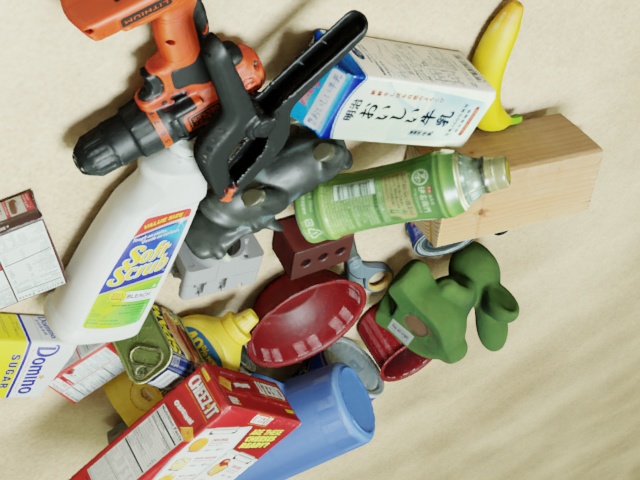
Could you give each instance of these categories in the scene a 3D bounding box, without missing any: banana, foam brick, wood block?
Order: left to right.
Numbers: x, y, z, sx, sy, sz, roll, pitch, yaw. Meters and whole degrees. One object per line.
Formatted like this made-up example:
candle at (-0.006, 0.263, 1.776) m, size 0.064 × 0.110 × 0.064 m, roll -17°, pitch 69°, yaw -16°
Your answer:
foam brick at (-0.008, 0.001, 1.196) m, size 0.078 × 0.051 × 0.053 m, roll -19°, pitch 147°, yaw -21°
banana at (0.186, -0.173, 1.142) m, size 0.069 × 0.037 × 0.198 m, roll -44°, pitch 154°, yaw -16°
wood block at (0.206, -0.071, 1.217) m, size 0.205 × 0.090 × 0.091 m, roll -13°, pitch 131°, yaw -22°

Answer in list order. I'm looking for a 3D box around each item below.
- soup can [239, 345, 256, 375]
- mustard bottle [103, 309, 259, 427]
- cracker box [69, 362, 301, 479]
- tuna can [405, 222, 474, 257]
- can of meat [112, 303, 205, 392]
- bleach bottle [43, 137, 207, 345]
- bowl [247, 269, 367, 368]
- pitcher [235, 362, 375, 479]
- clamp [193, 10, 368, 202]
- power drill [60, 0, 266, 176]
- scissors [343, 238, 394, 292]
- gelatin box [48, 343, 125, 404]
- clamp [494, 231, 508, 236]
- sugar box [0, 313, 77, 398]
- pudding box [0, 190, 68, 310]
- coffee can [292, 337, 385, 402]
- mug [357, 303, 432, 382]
soup can at (-0.137, 0.161, 1.289) m, size 0.102 × 0.068 × 0.068 m, roll -37°, pitch 149°, yaw 8°
mustard bottle at (-0.150, 0.142, 1.226) m, size 0.192 × 0.096 × 0.058 m, roll -37°, pitch 175°, yaw 7°
cracker box at (-0.150, 0.235, 1.192) m, size 0.214 × 0.072 × 0.164 m, roll -41°, pitch 152°, yaw 11°
tuna can at (0.150, -0.013, 1.313) m, size 0.086 × 0.034 × 0.086 m, roll -12°, pitch 153°, yaw -7°
can of meat at (-0.177, 0.115, 1.159) m, size 0.057 × 0.102 × 0.083 m, roll -37°, pitch 151°, yaw 8°
bleach bottle at (-0.179, -0.007, 1.025) m, size 0.102 × 0.068 × 0.251 m, roll -2°, pitch 136°, yaw -40°
bowl at (-0.026, 0.084, 1.291) m, size 0.162 × 0.055 × 0.162 m, roll -22°, pitch 148°, yaw -15°
pitcher at (-0.062, 0.237, 1.356) m, size 0.243 × 0.145 × 0.149 m, roll -25°, pitch 159°, yaw 19°
clamp at (-0.063, -0.109, 0.907) m, size 0.164 × 0.036 × 0.210 m, roll -12°, pitch 147°, yaw -43°
power drill at (-0.143, -0.144, 0.869) m, size 0.184 × 0.057 × 0.187 m, roll -32°, pitch 152°, yaw -8°
scissors at (0.057, 0.024, 1.320) m, size 0.096 × 0.016 × 0.202 m, roll -20°, pitch 147°, yaw -22°
gelatin box at (-0.259, 0.138, 1.187) m, size 0.089 × 0.030 × 0.073 m, roll -33°, pitch 150°, yaw 0°
clamp at (0.265, -0.073, 1.345) m, size 0.171 × 0.039 × 0.120 m, roll -30°, pitch 149°, yaw 4°
sugar box at (-0.340, 0.117, 1.071) m, size 0.175 × 0.048 × 0.093 m, roll 10°, pitch 129°, yaw -47°
pudding box at (-0.289, 0.015, 0.980) m, size 0.090 × 0.039 × 0.113 m, roll -23°, pitch 150°, yaw -15°
coffee can at (0.005, 0.214, 1.457) m, size 0.102 × 0.103 × 0.140 m, roll 12°, pitch 128°, yaw -49°
mug at (0.113, 0.131, 1.455) m, size 0.117 × 0.081 × 0.093 m, roll -12°, pitch 144°, yaw -29°
